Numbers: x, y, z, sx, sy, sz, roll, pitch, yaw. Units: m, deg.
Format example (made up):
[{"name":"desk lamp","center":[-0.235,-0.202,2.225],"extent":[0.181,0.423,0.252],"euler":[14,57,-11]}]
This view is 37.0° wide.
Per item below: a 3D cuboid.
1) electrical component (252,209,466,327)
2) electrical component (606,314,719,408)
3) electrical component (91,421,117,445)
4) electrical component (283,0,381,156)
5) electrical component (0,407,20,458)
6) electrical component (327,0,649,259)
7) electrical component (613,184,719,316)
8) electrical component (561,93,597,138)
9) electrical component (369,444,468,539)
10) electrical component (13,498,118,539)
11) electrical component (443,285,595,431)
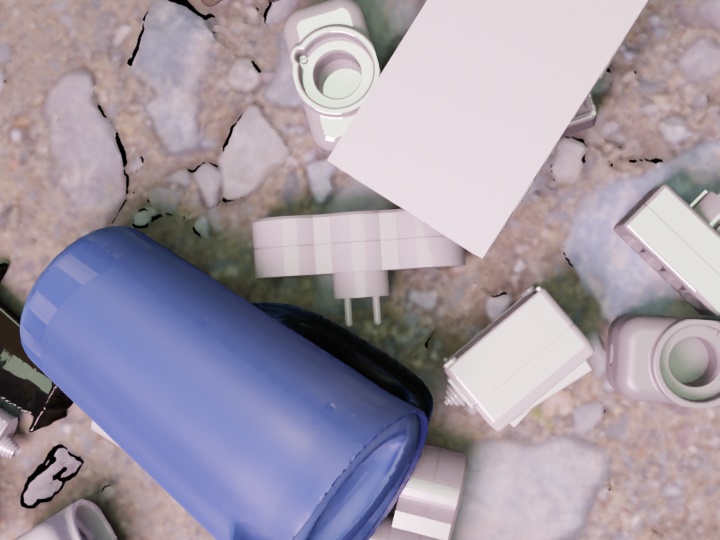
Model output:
[{"name":"electrical component","center":[0.000,0.000,0.704],"extent":[0.138,0.052,0.073],"euler":[-4,89,5]},{"name":"electrical component","center":[0.210,0.058,0.685],"extent":[0.095,0.059,0.053],"euler":[4,90,4]},{"name":"electrical component","center":[-0.146,0.107,0.721],"extent":[0.065,0.044,0.044],"euler":[30,92,9]},{"name":"electrical component","center":[-0.013,-0.125,0.703],"extent":[0.054,0.059,0.095],"euler":[-16,88,4]},{"name":"electrical component","center":[-0.267,0.103,0.728],"extent":[0.081,0.043,0.043],"euler":[30,92,4]},{"name":"electrical component","center":[0.079,-0.113,0.635],"extent":[0.105,0.060,0.186],"euler":[33,94,7]},{"name":"electrical component","center":[0.222,-0.025,0.691],"extent":[0.083,0.047,0.075],"euler":[44,92,4]},{"name":"electrical component","center":[0.099,-0.109,0.698],"extent":[0.096,0.061,0.061],"euler":[-18,87,11]},{"name":"electrical component","center":[0.019,0.179,0.701],"extent":[0.074,0.052,0.138],"euler":[13,90,4]},{"name":"electrical component","center":[-0.194,0.187,0.696],"extent":[0.059,0.095,0.053],"euler":[-31,87,3]},{"name":"electrical component","center":[0.098,0.063,0.692],"extent":[0.096,0.062,0.061],"euler":[-40,87,3]}]
